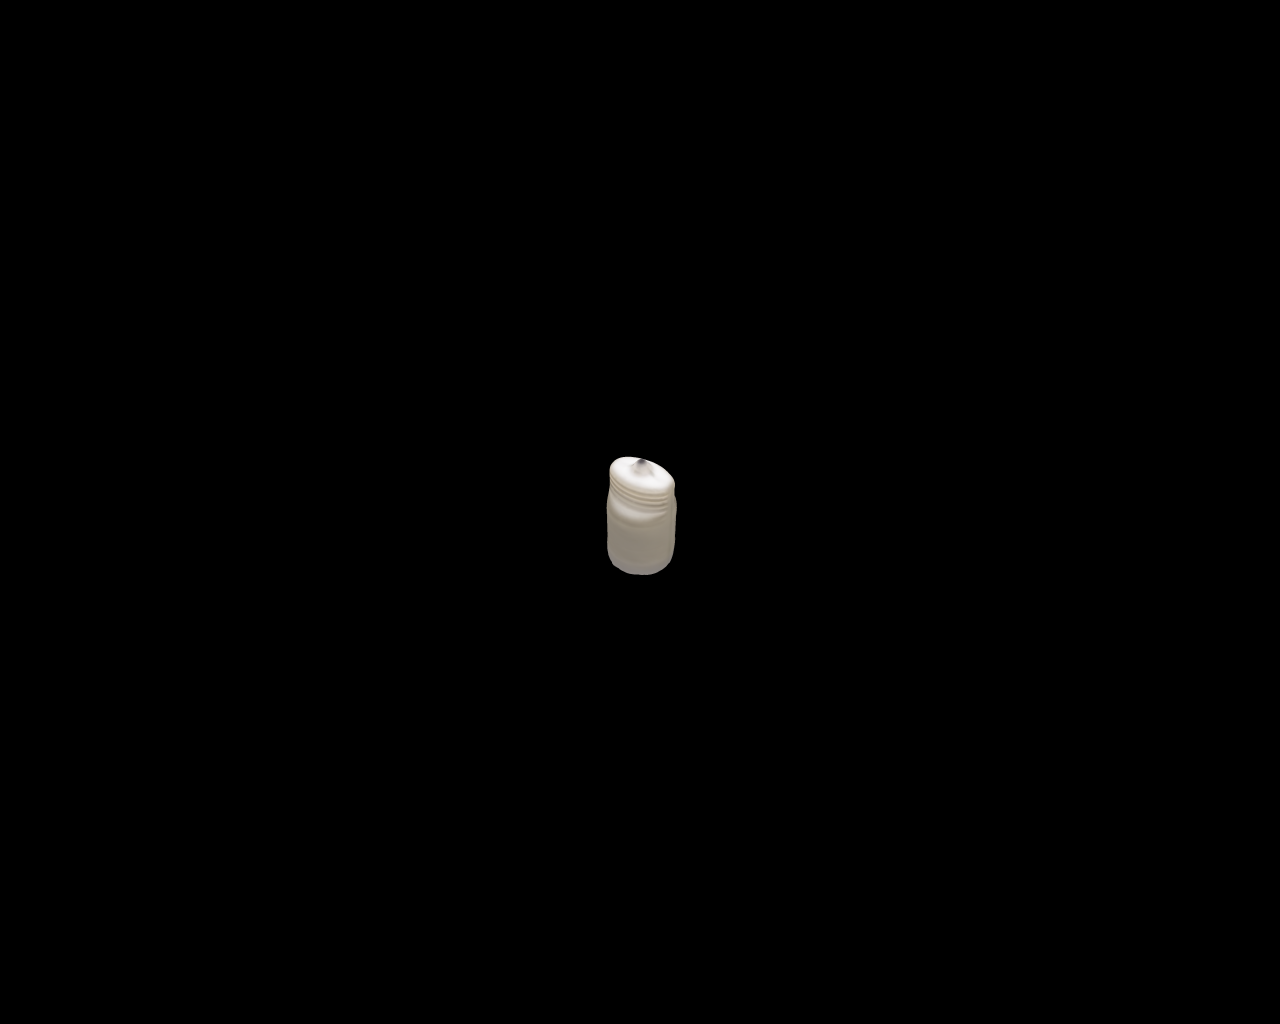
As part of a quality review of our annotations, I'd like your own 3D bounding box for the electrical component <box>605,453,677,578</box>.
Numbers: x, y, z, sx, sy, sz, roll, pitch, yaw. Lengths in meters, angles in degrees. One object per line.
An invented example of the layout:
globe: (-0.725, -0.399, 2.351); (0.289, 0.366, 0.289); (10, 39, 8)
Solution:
electrical component: (0.001, -0.003, 0.650); (0.043, 0.043, 0.080); (0, -45, 0)
